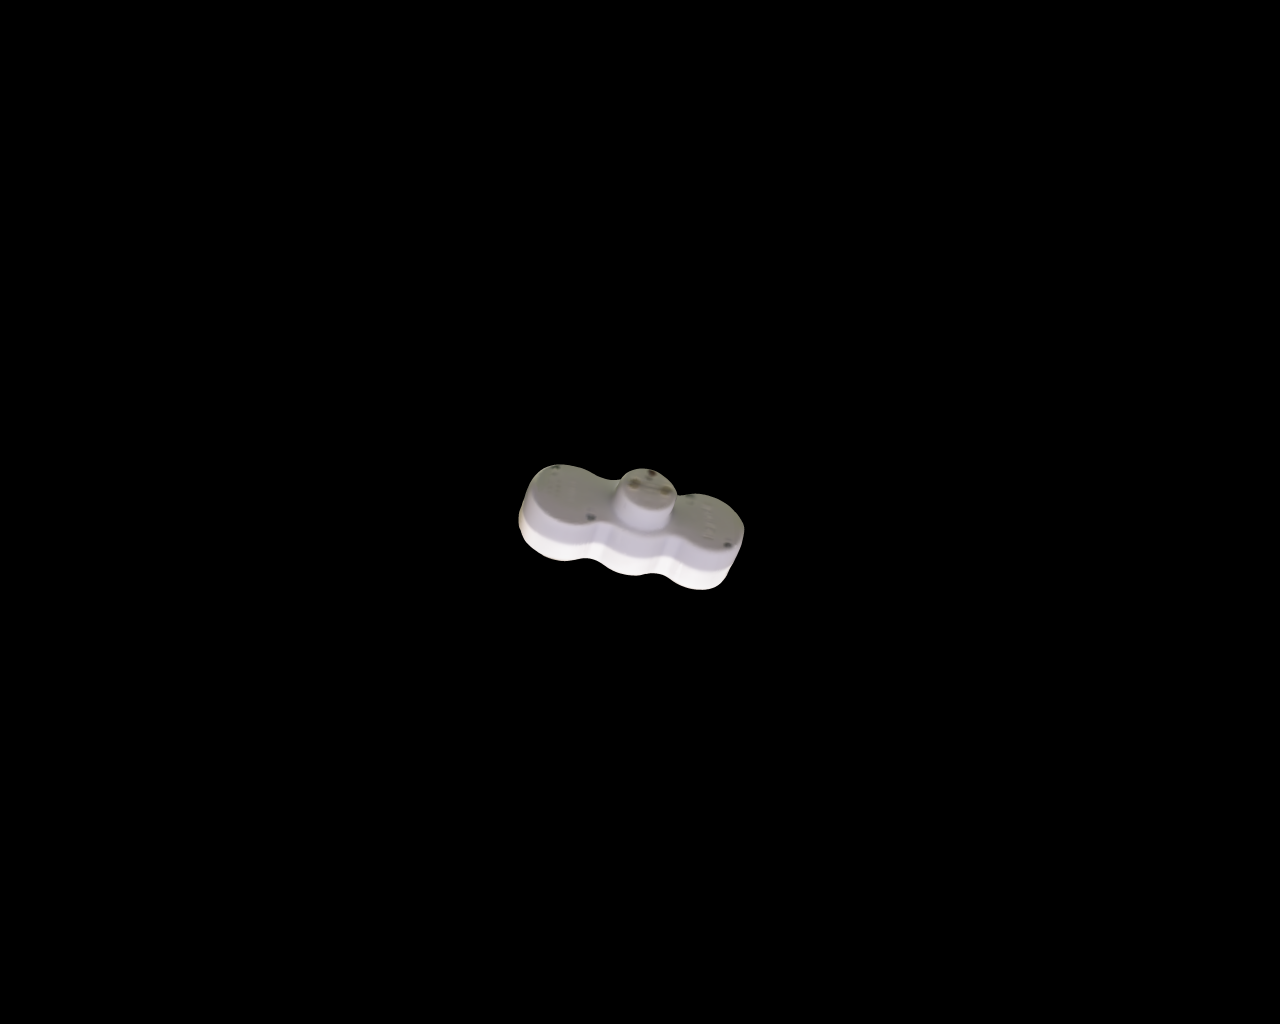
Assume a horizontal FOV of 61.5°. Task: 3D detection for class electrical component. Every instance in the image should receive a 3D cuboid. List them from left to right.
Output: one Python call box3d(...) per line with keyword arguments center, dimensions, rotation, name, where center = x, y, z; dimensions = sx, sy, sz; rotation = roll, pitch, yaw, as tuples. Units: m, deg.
box3d(center=(0.001, -0.003, 0.650), dimensions=(0.138, 0.052, 0.073), rotation=(13, -47, -12), name="electrical component")
